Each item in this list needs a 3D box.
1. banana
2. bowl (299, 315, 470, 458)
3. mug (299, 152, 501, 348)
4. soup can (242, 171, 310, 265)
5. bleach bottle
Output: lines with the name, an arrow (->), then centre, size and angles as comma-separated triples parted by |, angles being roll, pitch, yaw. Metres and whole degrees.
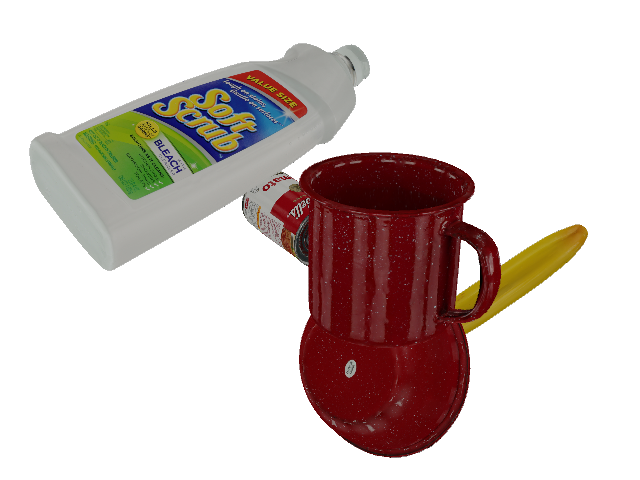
banana -> 0.168, 0.050, 1.018 | 0.198, 0.037, 0.069 | -34, -2, 0
bowl -> 0.038, 0.099, 0.865 | 0.162, 0.162, 0.055 | 0, 1, 35
mug -> 0.044, 0.008, 0.572 | 0.117, 0.081, 0.093 | 17, 28, 33
soup can -> -0.028, -0.025, 1.117 | 0.068, 0.068, 0.102 | 0, 25, -41
bleach bottle -> -0.072, -0.081, 0.760 | 0.250, 0.103, 0.068 | -33, -19, -26
